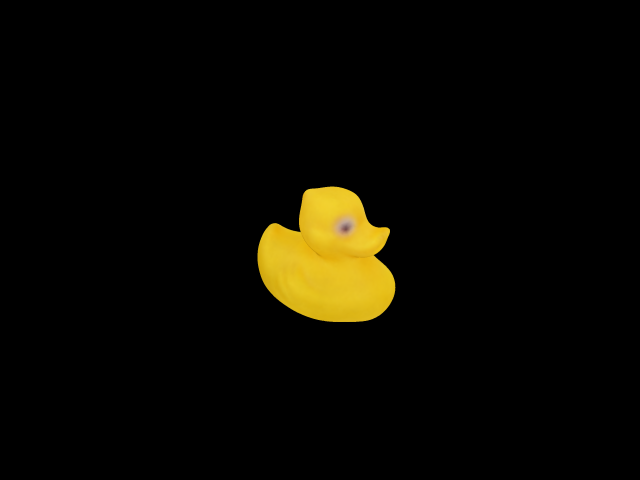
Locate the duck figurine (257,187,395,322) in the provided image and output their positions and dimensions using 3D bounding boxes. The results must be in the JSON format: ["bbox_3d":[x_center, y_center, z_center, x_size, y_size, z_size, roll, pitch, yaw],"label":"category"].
[{"bbox_3d":[0.004,0.001,0.400,0.104,0.086,0.078,17,40,22],"label":"duck figurine"}]
